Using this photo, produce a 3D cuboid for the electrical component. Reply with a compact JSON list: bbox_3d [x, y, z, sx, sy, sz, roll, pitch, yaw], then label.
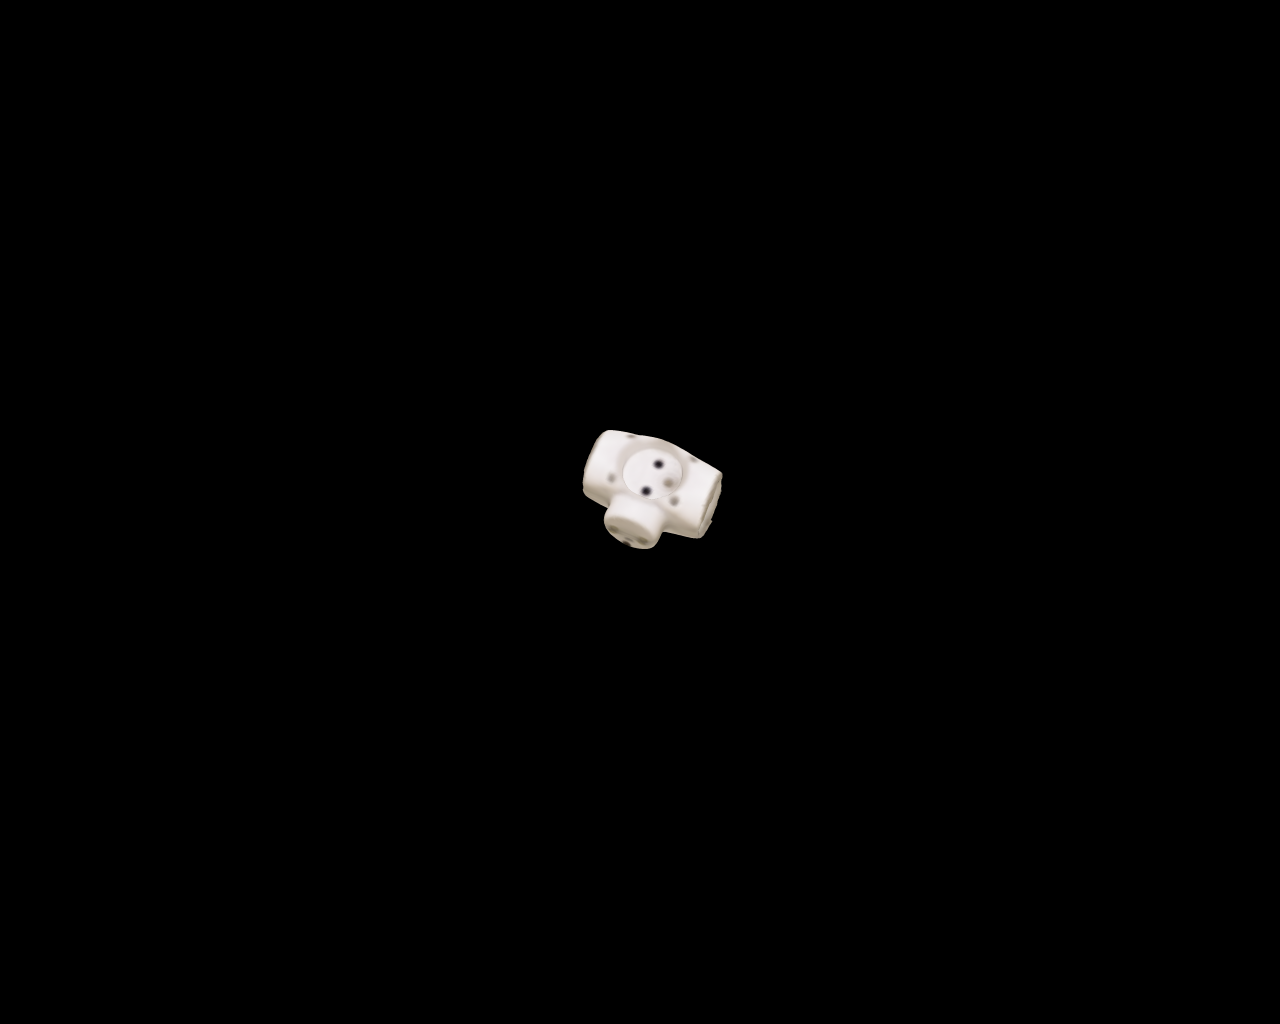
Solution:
[{"bbox_3d":[0.001,-0.003,0.650,0.077,0.079,0.044,22,-25,10],"label":"electrical component"}]
